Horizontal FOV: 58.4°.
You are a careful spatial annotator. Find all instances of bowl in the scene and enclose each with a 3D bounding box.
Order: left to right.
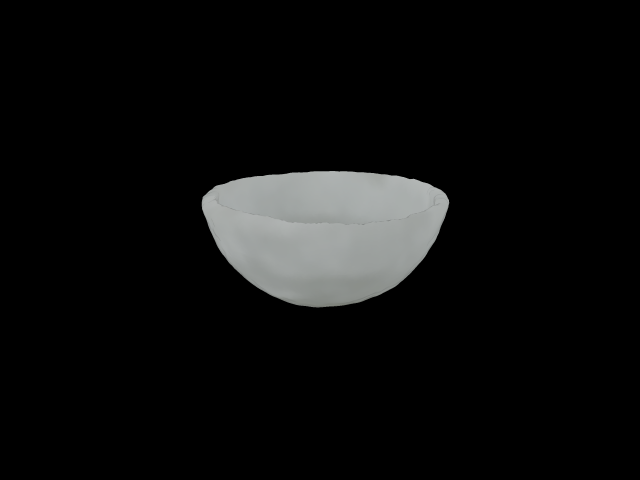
[{"bbox_3d":[0.004,0.001,0.400,0.167,0.075,0.167,0,17,0],"label":"bowl"}]
